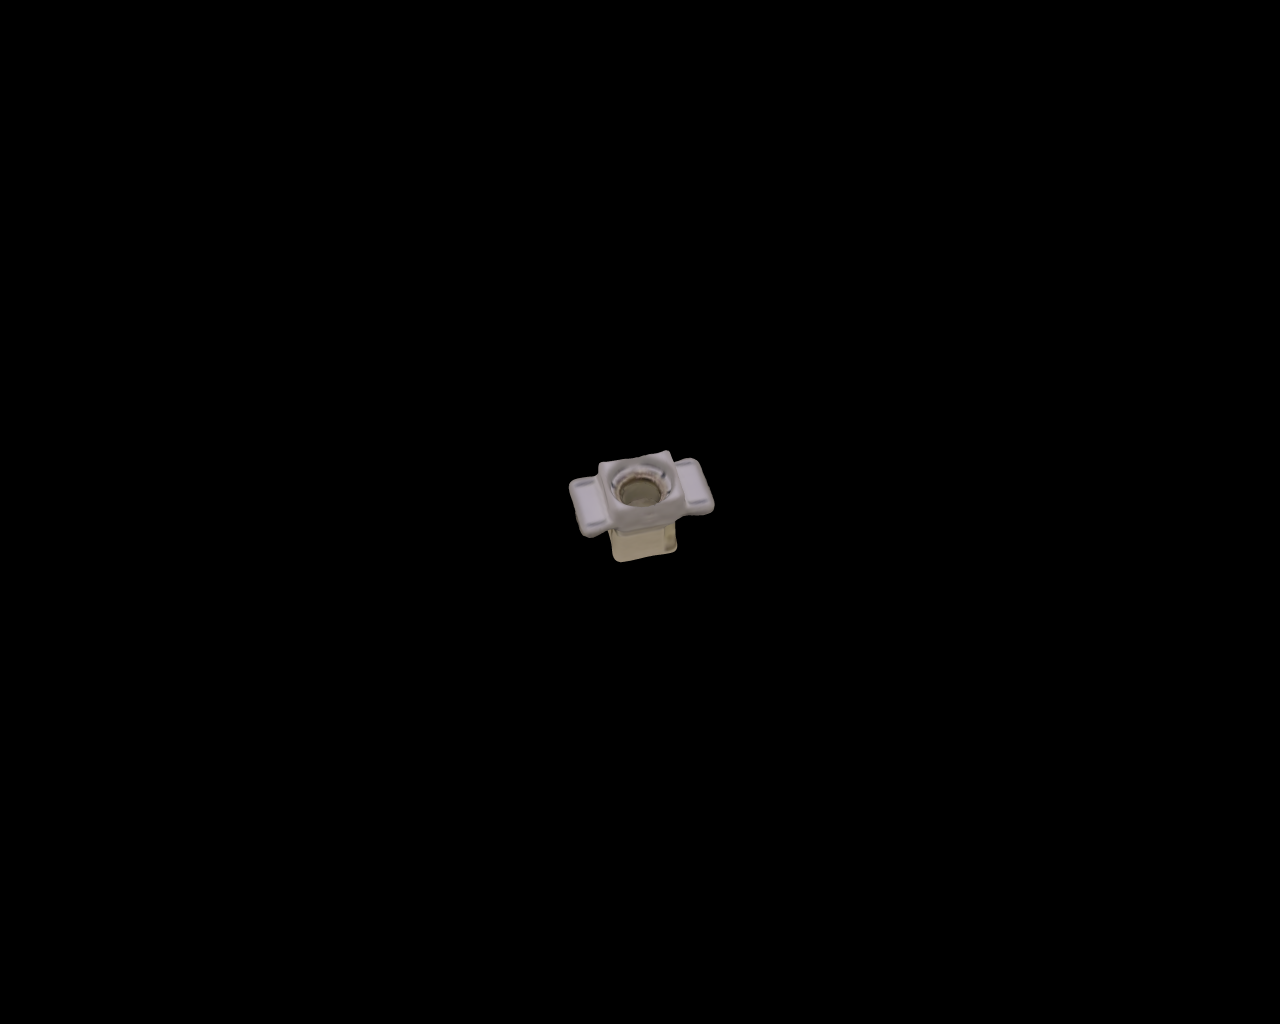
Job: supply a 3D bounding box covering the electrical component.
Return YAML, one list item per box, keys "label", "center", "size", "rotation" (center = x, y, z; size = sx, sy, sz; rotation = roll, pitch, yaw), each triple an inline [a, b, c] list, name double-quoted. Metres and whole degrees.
- label: "electrical component"
  center: [0.001, -0.003, 0.650]
  size: [0.081, 0.042, 0.063]
  rotation: [-10, -36, -7]
